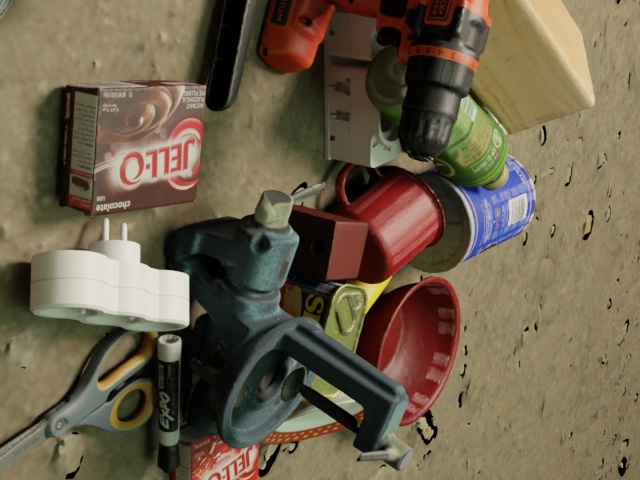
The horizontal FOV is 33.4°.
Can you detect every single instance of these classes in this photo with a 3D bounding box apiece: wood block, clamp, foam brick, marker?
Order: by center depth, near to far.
[{"bbox_3d":[-0.063,-0.226,0.807,0.210,0.036,0.164,-61,143,-23],"label":"clamp"},{"bbox_3d":[-0.121,0.134,0.855,0.020,0.020,0.121,-22,123,-49],"label":"marker"},{"bbox_3d":[-0.006,0.001,0.937,0.051,0.078,0.053,1,102,-56],"label":"foam brick"},{"bbox_3d":[0.163,-0.191,0.947,0.205,0.090,0.091,38,42,-49],"label":"wood block"}]

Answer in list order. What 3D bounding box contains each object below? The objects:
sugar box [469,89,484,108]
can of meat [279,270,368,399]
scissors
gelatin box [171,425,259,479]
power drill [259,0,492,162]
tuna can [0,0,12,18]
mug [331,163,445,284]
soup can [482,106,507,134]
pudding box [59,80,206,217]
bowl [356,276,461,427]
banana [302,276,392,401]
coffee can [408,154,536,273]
[{"bbox_3d":[0.163,-0.196,1.090,0.176,0.048,0.093,-43,99,-35],"label":"sugar box"},{"bbox_3d":[-0.015,0.080,0.949,0.057,0.084,0.102,12,92,-55],"label":"can of meat"},{"bbox_3d":[-0.185,0.144,0.796,0.201,0.016,0.096,-48,138,-33],"label":"scissors"},{"bbox_3d":[-0.090,0.191,0.934,0.089,0.030,0.073,-20,119,-49],"label":"gelatin box"},{"bbox_3d":[0.043,-0.162,0.848,0.057,0.188,0.184,20,84,-56],"label":"power drill"},{"bbox_3d":[-0.218,-0.161,0.619,0.085,0.034,0.086,-24,121,-48],"label":"tuna can"},{"bbox_3d":[0.053,-0.021,1.009,0.081,0.093,0.117,-39,111,-33],"label":"mug"},{"bbox_3d":[0.186,-0.146,1.155,0.102,0.069,0.068,-40,133,-39],"label":"soup can"},{"bbox_3d":[-0.133,-0.069,0.768,0.113,0.039,0.090,-12,112,-52],"label":"pudding box"},{"bbox_3d":[0.084,0.111,1.123,0.161,0.055,0.162,-25,122,-48],"label":"bowl"},{"bbox_3d":[0.018,0.084,1.036,0.197,0.037,0.069,-58,168,-11],"label":"banana"},{"bbox_3d":[0.149,-0.032,1.117,0.140,0.103,0.103,-22,120,-49],"label":"coffee can"}]
